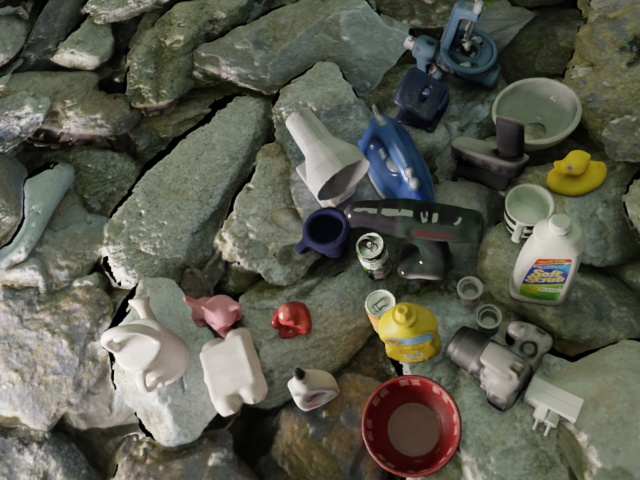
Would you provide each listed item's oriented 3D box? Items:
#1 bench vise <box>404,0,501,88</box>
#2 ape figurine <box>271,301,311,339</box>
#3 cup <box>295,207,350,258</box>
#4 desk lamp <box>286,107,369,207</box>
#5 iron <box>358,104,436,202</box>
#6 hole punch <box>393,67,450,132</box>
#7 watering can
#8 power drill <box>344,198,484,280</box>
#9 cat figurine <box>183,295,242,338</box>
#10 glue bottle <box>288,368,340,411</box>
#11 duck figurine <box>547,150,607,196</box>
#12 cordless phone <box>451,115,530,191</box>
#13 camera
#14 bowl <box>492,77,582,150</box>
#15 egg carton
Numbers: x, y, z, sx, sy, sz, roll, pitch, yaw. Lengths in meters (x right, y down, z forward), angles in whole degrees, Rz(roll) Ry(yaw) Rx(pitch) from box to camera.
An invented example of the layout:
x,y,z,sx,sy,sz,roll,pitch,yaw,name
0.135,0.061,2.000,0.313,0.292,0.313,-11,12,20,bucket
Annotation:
x,y,z,sx,sy,sz,roll,pitch,yaw,name
0.273,-0.407,1.195,0.207,0.220,0.121,1,63,15,bench vise
-0.054,0.143,1.065,0.077,0.092,0.076,25,72,25,ape figurine
0.010,0.004,1.120,0.118,0.095,0.091,-36,60,-5,cup
0.009,-0.152,1.134,0.118,0.214,0.202,-34,60,-4,desk lamp
0.160,-0.148,1.134,0.118,0.142,0.258,-25,59,1,iron
0.220,-0.304,1.230,0.100,0.091,0.109,21,70,24,hole punch
-0.327,0.189,1.054,0.101,0.194,0.172,-33,60,-4,watering can
0.171,-0.004,1.016,0.229,0.209,0.075,0,63,15,power drill
-0.203,0.135,1.094,0.127,0.118,0.067,17,68,22,cat figurine
-0.019,0.242,0.957,0.078,0.173,0.037,-30,59,-2,glue bottle
0.484,-0.135,1.074,0.104,0.086,0.077,-7,61,11,duck figurine
0.322,-0.189,1.087,0.147,0.185,0.094,20,70,23,cordless phone
0.290,0.186,0.947,0.136,0.101,0.143,32,75,27,camera
0.431,-0.240,1.150,0.167,0.075,0.167,-6,62,12,bowl
-0.159,0.241,1.054,0.107,0.069,0.150,-25,59,1,egg carton
